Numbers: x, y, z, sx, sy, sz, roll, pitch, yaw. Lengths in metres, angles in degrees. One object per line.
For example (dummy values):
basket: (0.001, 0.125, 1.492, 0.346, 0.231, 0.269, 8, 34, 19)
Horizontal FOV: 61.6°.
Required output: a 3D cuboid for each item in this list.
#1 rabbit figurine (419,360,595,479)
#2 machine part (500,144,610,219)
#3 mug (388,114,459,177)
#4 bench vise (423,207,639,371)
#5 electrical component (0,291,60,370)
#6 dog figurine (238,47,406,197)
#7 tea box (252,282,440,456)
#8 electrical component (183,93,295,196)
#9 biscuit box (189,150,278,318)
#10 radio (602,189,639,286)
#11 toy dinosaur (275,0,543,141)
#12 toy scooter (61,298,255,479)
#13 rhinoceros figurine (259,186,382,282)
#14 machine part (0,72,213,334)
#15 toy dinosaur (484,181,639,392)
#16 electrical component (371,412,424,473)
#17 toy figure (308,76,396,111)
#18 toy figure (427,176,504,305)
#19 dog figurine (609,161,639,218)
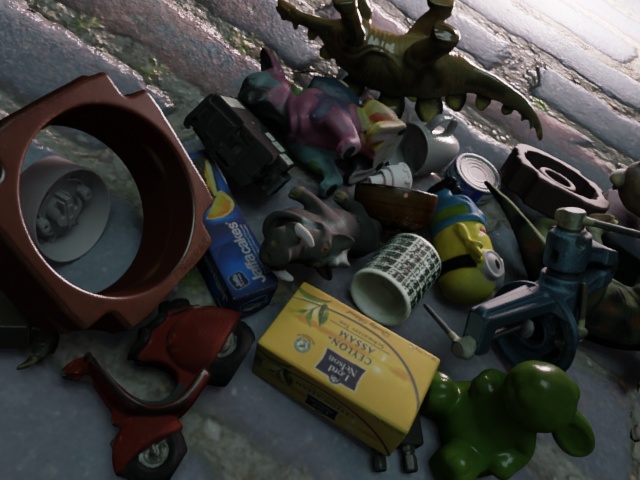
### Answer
rabbit figurine: (0.205, 0.185, 0.553, 0.159, 0.170, 0.121, 11, 53, -15)
machine part: (0.377, -0.086, 0.873, 0.179, 0.056, 0.179, 20, 33, -14)
mug: (0.170, -0.150, 0.829, 0.107, 0.109, 0.081, -11, 53, -45)
bench vise: (0.251, 0.076, 0.631, 0.240, 0.223, 0.129, -12, 35, -30)
electrical component: (-0.296, 0.082, 0.494, 0.102, 0.045, 0.078, 1, 28, -26)
dog figurine: (-0.009, -0.182, 0.770, 0.191, 0.108, 0.219, -29, 68, -36)
tea box: (0.026, 0.131, 0.563, 0.170, 0.068, 0.098, 28, 48, 10)
electrical component: (-0.092, -0.116, 0.672, 0.134, 0.058, 0.115, 47, 14, -2)
biscuit box: (-0.120, -0.009, 0.622, 0.059, 0.062, 0.203, -18, 64, -31)
radio: (0.537, 0.031, 0.875, 0.230, 0.073, 0.131, 36, 51, 6)
toy dinosaur: (0.147, -0.272, 0.834, 0.472, 0.198, 0.105, 21, 59, 4)
toy scooter: (-0.155, 0.121, 0.508, 0.135, 0.075, 0.184, 31, 54, 2)
rhinoceros figurine: (-0.001, -0.002, 0.625, 0.112, 0.073, 0.190, 48, 29, 24)
machine part: (-0.209, -0.031, 0.494, 0.200, 0.087, 0.201, 62, 39, -27)
toy dinosaur: (0.386, 0.077, 0.751, 0.405, 0.131, 0.192, 25, 62, 8)
electrical component: (0.078, 0.202, 0.582, 0.063, 0.021, 0.094, 10, 53, -16)
toy figure: (0.051, -0.205, 0.840, 0.154, 0.064, 0.058, 25, 21, -8)
toy figure: (0.190, 0.003, 0.736, 0.082, 0.089, 0.180, 13, 47, -36)
dog figurine: (0.535, -0.021, 0.812, 0.173, 0.121, 0.190, 1, 68, 21)
